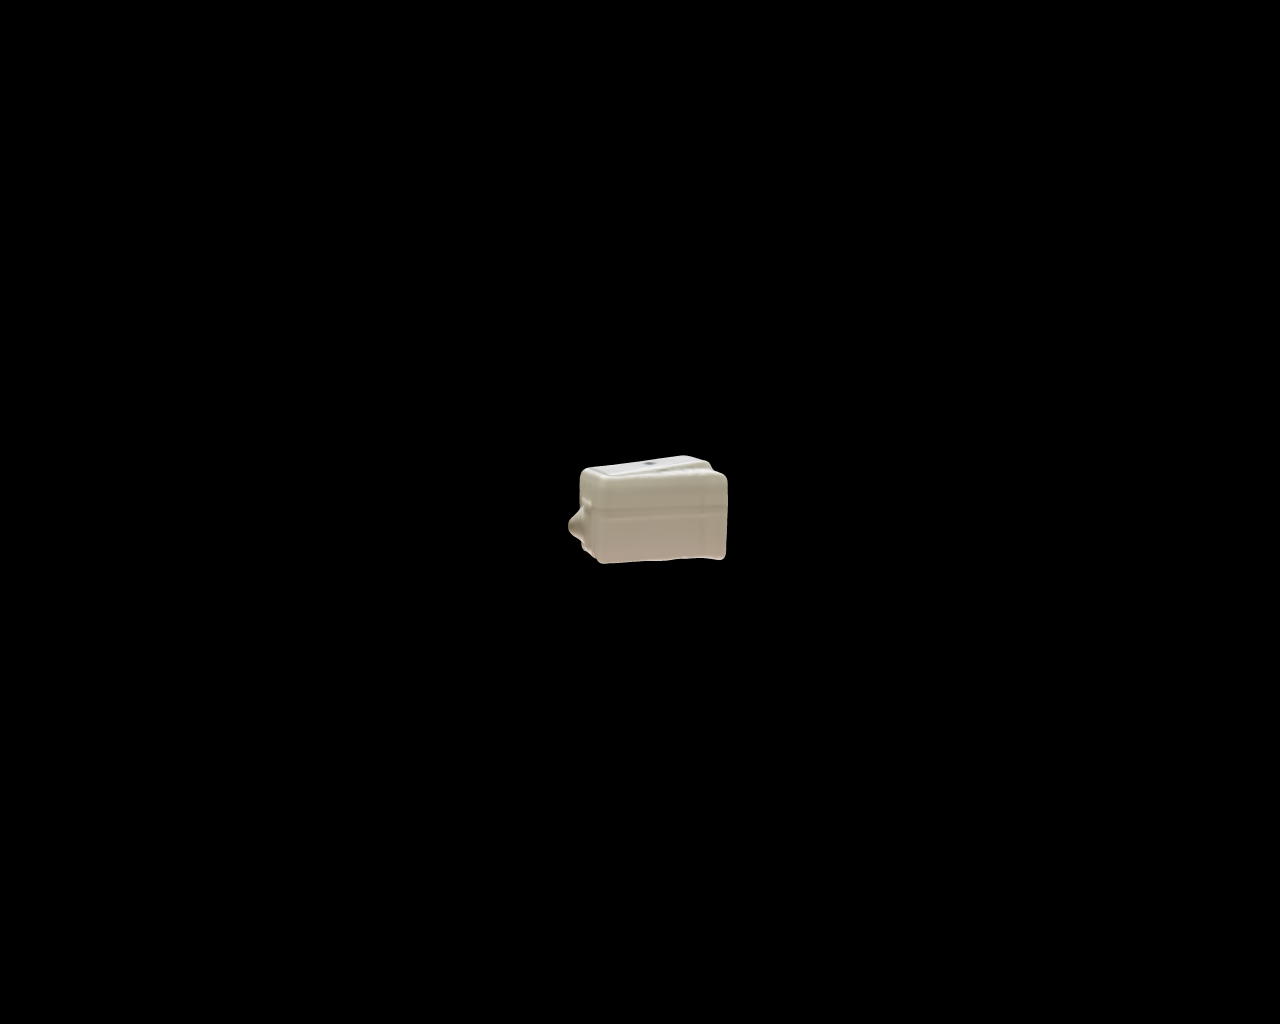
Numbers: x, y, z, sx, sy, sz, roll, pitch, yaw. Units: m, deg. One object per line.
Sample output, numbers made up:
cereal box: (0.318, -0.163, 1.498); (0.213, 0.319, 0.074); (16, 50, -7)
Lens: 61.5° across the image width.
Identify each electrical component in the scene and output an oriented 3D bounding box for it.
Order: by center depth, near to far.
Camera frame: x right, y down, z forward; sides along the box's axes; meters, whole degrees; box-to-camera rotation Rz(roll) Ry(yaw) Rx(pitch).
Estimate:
electrical component: (0.001, -0.003, 0.650); (0.096, 0.061, 0.062); (-2, 8, -14)
